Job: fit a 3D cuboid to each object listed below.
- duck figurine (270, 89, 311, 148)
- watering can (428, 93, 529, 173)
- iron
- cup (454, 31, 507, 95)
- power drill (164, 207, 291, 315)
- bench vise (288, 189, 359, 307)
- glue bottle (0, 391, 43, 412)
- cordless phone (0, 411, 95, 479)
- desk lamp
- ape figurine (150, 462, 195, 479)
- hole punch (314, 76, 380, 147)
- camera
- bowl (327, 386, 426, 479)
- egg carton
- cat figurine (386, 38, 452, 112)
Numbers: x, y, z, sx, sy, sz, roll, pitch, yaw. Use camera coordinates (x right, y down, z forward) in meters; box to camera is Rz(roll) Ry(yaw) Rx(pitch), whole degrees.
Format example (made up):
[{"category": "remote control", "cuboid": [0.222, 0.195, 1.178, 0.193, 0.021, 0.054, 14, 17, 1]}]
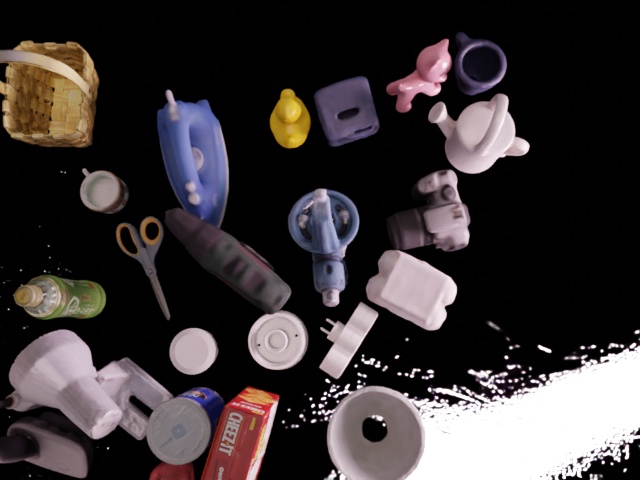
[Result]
[{"category": "duck figurine", "cuboid": [-0.057, -0.228, 1.058, 0.077, 0.086, 0.104, -1, 83, 2]}, {"category": "watering can", "cuboid": [0.274, -0.187, 0.989, 0.173, 0.194, 0.101, -2, 83, 2]}, {"category": "iron", "cuboid": [-0.230, -0.136, 1.024, 0.118, 0.141, 0.258, -14, 83, 0]}, {"category": "cup", "cuboid": [0.278, -0.318, 1.055, 0.091, 0.095, 0.118, -32, 83, -2]}, {"category": "power drill", "cuboid": [-0.146, 0.039, 0.965, 0.229, 0.208, 0.076, 37, 85, 6]}, {"category": "bench vise", "cuboid": [0.020, -0.001, 0.960, 0.121, 0.220, 0.207, -23, 82, -1]}, {"category": "glue bottle", "cuboid": [-0.489, 0.264, 0.965, 0.078, 0.173, 0.037, -25, 82, -1]}, {"category": "cordless phone", "cuboid": [-0.468, 0.355, 0.947, 0.147, 0.185, 0.094, 14, 83, 4]}, {"category": "desk lamp", "cuboid": [-0.370, 0.246, 0.943, 0.203, 0.213, 0.118, 36, 85, 6]}, {"category": "ape figurine", "cuboid": [-0.254, 0.412, 0.980, 0.077, 0.092, 0.076, 35, 85, 6]}, {"category": "hole punch", "cuboid": [0.051, -0.235, 1.054, 0.108, 0.091, 0.101, -19, 82, -1]}, {"category": "camera", "cuboid": [0.187, -0.044, 1.020, 0.137, 0.101, 0.143, -13, 82, 0]}, {"category": "bowl", "cuboid": [0.095, 0.335, 0.988, 0.167, 0.075, 0.167, 0, 83, 2]}, {"category": "egg carton", "cuboid": [0.163, 0.087, 1.020, 0.150, 0.069, 0.107, 26, 84, 5]}, {"category": "cat figurine", "cuboid": [0.188, -0.304, 1.045, 0.128, 0.118, 0.067, -33, 83, -2]}]
